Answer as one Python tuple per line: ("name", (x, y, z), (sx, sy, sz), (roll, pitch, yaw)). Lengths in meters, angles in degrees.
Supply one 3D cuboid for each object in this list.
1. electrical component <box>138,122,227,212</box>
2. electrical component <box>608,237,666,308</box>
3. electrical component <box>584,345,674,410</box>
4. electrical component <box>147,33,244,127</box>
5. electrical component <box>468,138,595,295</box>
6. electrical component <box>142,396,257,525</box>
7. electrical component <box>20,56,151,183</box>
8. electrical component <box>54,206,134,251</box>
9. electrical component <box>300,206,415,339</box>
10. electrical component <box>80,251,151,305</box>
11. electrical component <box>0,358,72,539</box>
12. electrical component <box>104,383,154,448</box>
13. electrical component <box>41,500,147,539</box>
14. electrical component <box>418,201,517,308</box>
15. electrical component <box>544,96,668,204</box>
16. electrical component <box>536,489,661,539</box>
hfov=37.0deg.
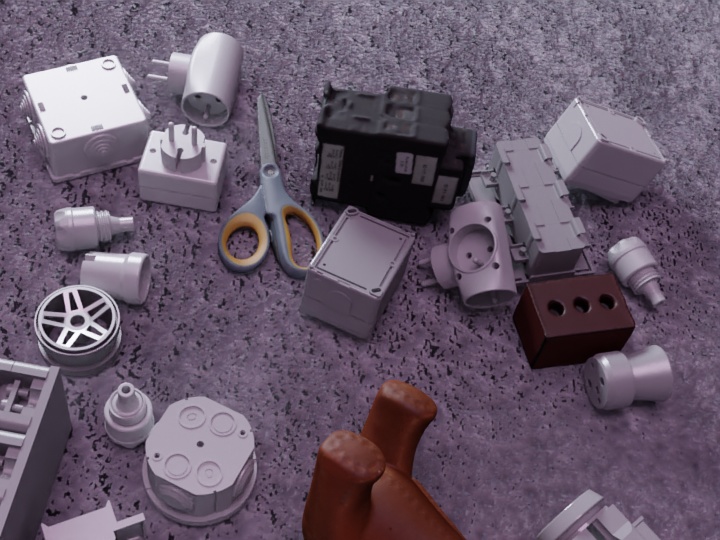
("electrical component", (-0.146, -0.094, 0.889), (0.066, 0.076, 0.047), (10, 54, -2))
("electrical component", (0.236, 0.004, 0.905), (0.035, 0.035, 0.061), (-18, 62, -20))
("electrical component", (0.209, 0.084, 0.838), (0.055, 0.045, 0.045), (-7, 56, -13))
("electrical component", (-0.150, -0.173, 0.964), (0.079, 0.044, 0.077), (9, 54, -2))
("electrical component", (0.145, -0.048, 0.910), (0.079, 0.063, 0.121), (-7, 57, -14))
("electrical component", (-0.112, 0.132, 0.751), (0.080, 0.051, 0.080), (4, 55, -6))
("electrical component", (-0.234, -0.131, 0.920), (0.100, 0.048, 0.099), (-18, 59, -20))
("electrical component", (-0.213, -0.034, 0.864), (0.061, 0.035, 0.035), (-6, 56, -15))
("electrical component", (0.000, 0.000, 0.859), (0.062, 0.061, 0.096), (24, 47, 8))
("electrical component", (-0.190, 0.005, 0.837), (0.046, 0.040, 0.040), (6, 54, 2))
("electrical component", (-0.244, 0.142, 0.700), (0.062, 0.089, 0.150), (11, 54, -1))
("electrical component", (-0.164, 0.099, 0.760), (0.035, 0.061, 0.035), (4, 55, -6))
("electrical component", (-0.176, 0.193, 0.704), (0.081, 0.042, 0.063), (-17, 61, -18))
("electrical component", (0.084, -0.007, 0.876), (0.079, 0.044, 0.077), (-17, 67, 25))
("electrical component", (0.219, -0.101, 0.952), (0.096, 0.061, 0.061), (12, 42, -29))
("electrical component", (0.161, 0.191, 0.748), (0.078, 0.058, 0.057), (-32, 68, -27))
